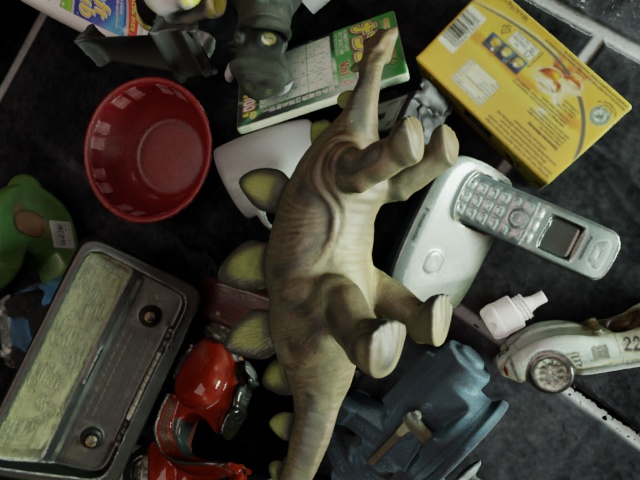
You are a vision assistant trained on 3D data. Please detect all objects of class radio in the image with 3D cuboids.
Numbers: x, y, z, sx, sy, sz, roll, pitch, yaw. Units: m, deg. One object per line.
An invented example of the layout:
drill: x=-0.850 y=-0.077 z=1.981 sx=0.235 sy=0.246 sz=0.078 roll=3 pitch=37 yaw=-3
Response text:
radio: x=-0.223 y=0.123 z=0.538 sx=0.131 sy=0.073 sz=0.229 roll=27 pitch=85 yaw=-24

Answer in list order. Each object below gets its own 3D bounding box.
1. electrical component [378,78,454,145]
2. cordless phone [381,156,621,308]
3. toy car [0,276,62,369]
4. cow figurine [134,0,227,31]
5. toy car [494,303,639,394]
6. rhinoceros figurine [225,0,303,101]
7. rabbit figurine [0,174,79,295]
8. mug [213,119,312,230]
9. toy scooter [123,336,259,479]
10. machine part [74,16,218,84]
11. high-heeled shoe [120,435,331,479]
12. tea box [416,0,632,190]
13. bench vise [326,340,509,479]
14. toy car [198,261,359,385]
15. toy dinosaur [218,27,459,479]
electrical component: x=0.066 y=-0.106 z=0.533 sx=0.047 sy=0.119 sz=0.075 roll=32 pitch=70 yaw=-27
cordless phone: x=0.165 y=0.015 z=0.505 sx=0.184 sy=0.088 sz=0.146 roll=25 pitch=97 yaw=10
toy car: x=-0.271 y=0.088 z=0.610 sx=0.162 sy=0.103 sz=0.109 roll=-8 pitch=99 yaw=-24
cow figurine: x=-0.159 y=-0.301 z=0.538 sx=0.098 sy=0.068 sz=0.167 roll=-4 pitch=99 yaw=30
toy car: x=0.259 y=0.091 z=0.481 sx=0.202 sy=0.073 sz=0.056 roll=-14 pitch=91 yaw=15
rhinoceros figurine: x=-0.060 y=-0.228 z=0.535 sx=0.073 sy=0.112 sz=0.190 roll=8 pitch=60 yaw=-23
rabbit figurine: x=-0.391 y=0.006 z=0.644 sx=0.170 sy=0.121 sz=0.159 roll=-30 pitch=79 yaw=29
mug: x=-0.041 y=-0.071 z=0.561 sx=0.107 sy=0.080 sz=0.109 roll=-28 pitch=76 yaw=7
toy scooter: x=-0.115 y=0.191 z=0.556 sx=0.135 sy=0.075 sz=0.184 roll=8 pitch=65 yaw=31
machine part: x=-0.180 y=-0.197 z=0.557 sx=0.139 sy=0.084 sz=0.039 roll=9 pitch=76 yaw=12
high-heeled shoe: x=-0.119 y=0.256 z=0.606 sx=0.249 sy=0.086 sz=0.145 roll=-17 pitch=53 yaw=-3
tea box: x=0.184 y=-0.140 z=0.503 sx=0.098 sy=0.068 sz=0.170 roll=-43 pitch=81 yaw=12
bench vise: x=0.110 y=0.223 z=0.498 sx=0.241 sy=0.128 sz=0.223 roll=44 pitch=96 yaw=20
toy car: x=-0.035 y=0.085 z=0.574 sx=0.202 sy=0.053 sz=0.089 roll=16 pitch=103 yaw=11
toy dinosaur: x=0.005 y=0.046 z=0.458 sx=0.199 sy=0.105 sz=0.471 roll=6 pitch=85 yaw=44
